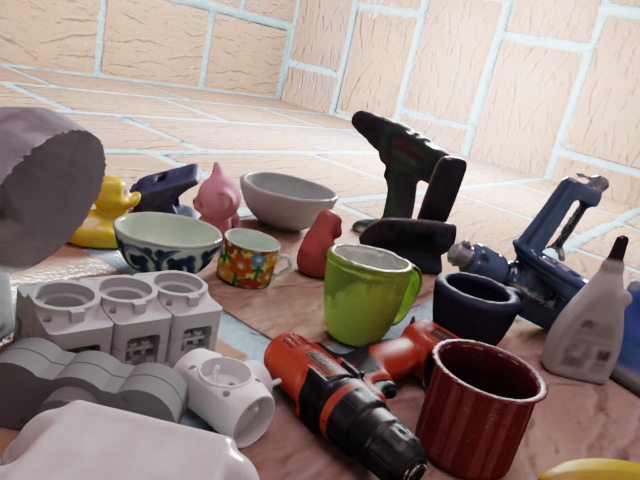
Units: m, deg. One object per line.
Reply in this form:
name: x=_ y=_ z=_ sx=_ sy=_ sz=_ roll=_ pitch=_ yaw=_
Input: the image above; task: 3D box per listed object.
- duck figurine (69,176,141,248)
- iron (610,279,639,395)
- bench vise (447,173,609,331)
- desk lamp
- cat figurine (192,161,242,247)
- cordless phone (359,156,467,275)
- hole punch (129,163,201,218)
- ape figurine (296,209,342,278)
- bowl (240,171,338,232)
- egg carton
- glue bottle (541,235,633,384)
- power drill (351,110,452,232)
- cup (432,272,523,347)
duck figurine: x=-0.276 y=-0.040 z=0.729 sx=0.105 sy=0.086 sz=0.077 roll=-1 pitch=22 yaw=-38
iron: x=0.423 y=0.115 z=0.658 sx=0.119 sy=0.141 sz=0.257 roll=-5 pitch=24 yaw=-44
bench vise: x=0.279 y=0.016 z=0.733 sx=0.208 sy=0.220 sz=0.121 roll=3 pitch=20 yaw=-28
desk lamp: x=-0.281 y=-0.016 z=0.440 sx=0.203 sy=0.213 sz=0.118 roll=16 pitch=18 yaw=11
cat figurine: x=-0.143 y=-0.055 z=0.818 sx=0.067 sy=0.118 sz=0.128 roll=12 pitch=17 yaw=-2
cordless phone: x=0.151 y=-0.048 z=0.896 sx=0.148 sy=0.185 sz=0.094 roll=3 pitch=20 yaw=-28
hole punch: x=-0.230 y=-0.072 z=0.855 sx=0.101 sy=0.091 sz=0.108 roll=8 pitch=18 yaw=-15
ape figurine: x=0.007 y=0.003 z=0.791 sx=0.076 sy=0.092 sz=0.077 roll=2 pitch=21 yaw=-31
bowl: x=-0.057 y=-0.058 z=0.964 sx=0.167 sy=0.075 sz=0.167 roll=12 pitch=17 yaw=-4
egg carton: x=-0.106 y=0.146 z=0.303 sx=0.150 sy=0.069 sz=0.107 roll=13 pitch=17 yaw=0
glue bottle: x=0.313 y=0.076 z=0.647 sx=0.078 sy=0.173 sz=0.037 roll=13 pitch=17 yaw=0
power drill: x=0.128 y=-0.107 z=1.024 sx=0.228 sy=0.208 sz=0.076 roll=24 pitch=21 yaw=32
cup: x=0.168 y=0.093 z=0.622 sx=0.118 sy=0.095 sz=0.091 roll=1 pitch=21 yaw=-34
